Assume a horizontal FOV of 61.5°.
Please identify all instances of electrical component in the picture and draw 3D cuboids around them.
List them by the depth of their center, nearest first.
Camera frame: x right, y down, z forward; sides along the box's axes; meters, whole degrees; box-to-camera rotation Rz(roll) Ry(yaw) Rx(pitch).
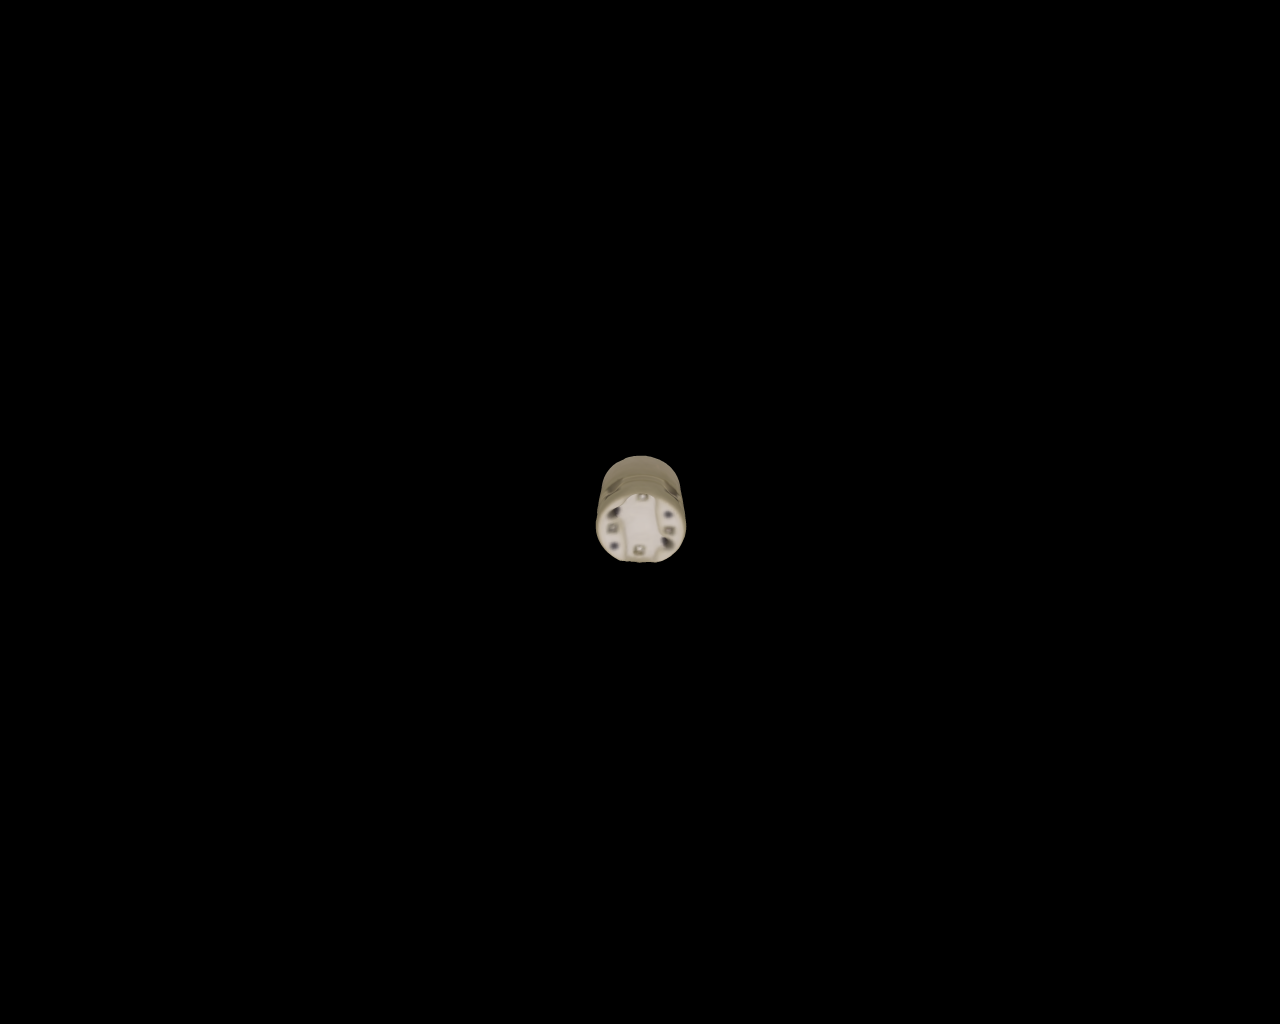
[{"bbox_3d":[0.001,-0.003,0.650,0.055,0.055,0.047,0,36,0],"label":"electrical component"}]
